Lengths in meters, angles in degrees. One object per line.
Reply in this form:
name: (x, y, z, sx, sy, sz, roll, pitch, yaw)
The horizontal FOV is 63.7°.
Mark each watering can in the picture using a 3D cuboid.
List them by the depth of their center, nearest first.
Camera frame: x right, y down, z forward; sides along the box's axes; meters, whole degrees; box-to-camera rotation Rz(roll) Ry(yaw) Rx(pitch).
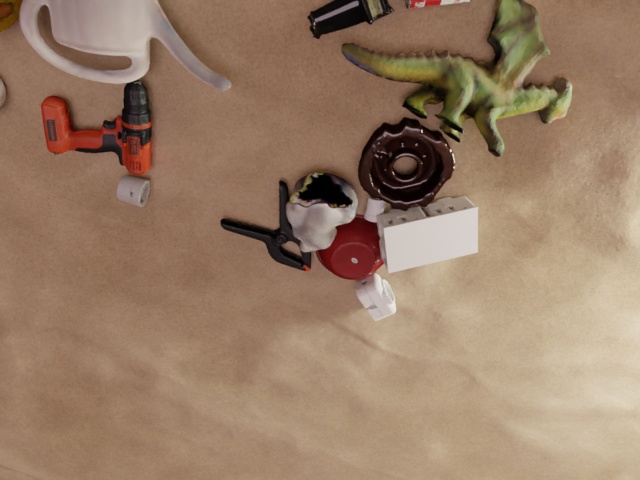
watering can: (-0.311, -0.360, 0.831, 0.347, 0.106, 0.219, 8, 120, -2)

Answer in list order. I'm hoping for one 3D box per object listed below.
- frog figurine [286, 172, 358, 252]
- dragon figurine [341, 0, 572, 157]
frog figurine: (0.003, -0.051, 1.012, 0.137, 0.125, 0.155, -10, 145, -7)
dragon figurine: (0.263, -0.298, 0.870, 0.408, 0.124, 0.241, 31, 100, -17)
